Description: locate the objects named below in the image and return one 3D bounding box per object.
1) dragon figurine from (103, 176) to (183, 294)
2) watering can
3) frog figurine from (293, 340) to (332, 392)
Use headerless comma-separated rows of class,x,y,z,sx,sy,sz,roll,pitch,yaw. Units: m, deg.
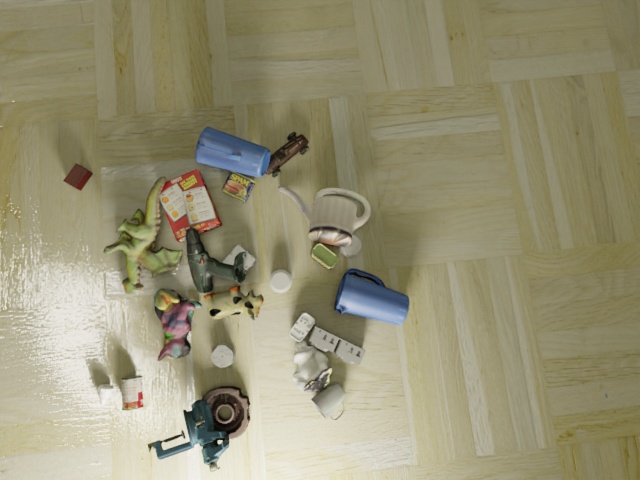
dragon figurine,-0.576,0.008,1.772,0.243,0.122,0.409,37,94,0
watering can,0.006,-0.092,1.819,0.348,0.102,0.229,7,60,6
frog figurine,-0.039,0.429,1.750,0.137,0.121,0.162,-44,49,1
